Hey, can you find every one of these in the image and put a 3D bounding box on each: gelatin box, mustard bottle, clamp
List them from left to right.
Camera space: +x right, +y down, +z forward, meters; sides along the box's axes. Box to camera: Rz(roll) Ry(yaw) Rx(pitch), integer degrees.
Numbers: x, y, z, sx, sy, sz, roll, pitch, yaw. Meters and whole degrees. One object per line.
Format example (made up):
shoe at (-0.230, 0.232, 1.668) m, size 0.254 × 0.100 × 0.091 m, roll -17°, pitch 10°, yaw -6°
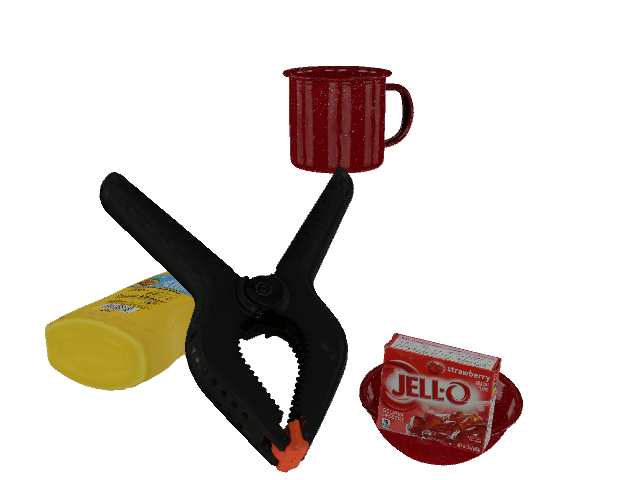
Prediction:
mustard bottle at (-0.128, 0.061, 0.870) m, size 0.096 × 0.058 × 0.191 m, roll 4°, pitch 16°, yaw 26°
clamp at (-0.048, 0.035, 0.632) m, size 0.164 × 0.210 × 0.036 m, roll 2°, pitch -37°, yaw -14°
gelatin box at (0.091, 0.119, 0.829) m, size 0.089 × 0.073 × 0.030 m, roll 12°, pitch 22°, yaw 19°

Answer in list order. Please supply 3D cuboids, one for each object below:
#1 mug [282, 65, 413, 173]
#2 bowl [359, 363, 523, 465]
mug at (0.025, -0.105, 0.918) m, size 0.117 × 0.081 × 0.093 m, roll -6°, pitch 16°, yaw -22°
bowl at (0.119, 0.176, 1.067) m, size 0.162 × 0.055 × 0.162 m, roll 1°, pitch 24°, yaw 0°
